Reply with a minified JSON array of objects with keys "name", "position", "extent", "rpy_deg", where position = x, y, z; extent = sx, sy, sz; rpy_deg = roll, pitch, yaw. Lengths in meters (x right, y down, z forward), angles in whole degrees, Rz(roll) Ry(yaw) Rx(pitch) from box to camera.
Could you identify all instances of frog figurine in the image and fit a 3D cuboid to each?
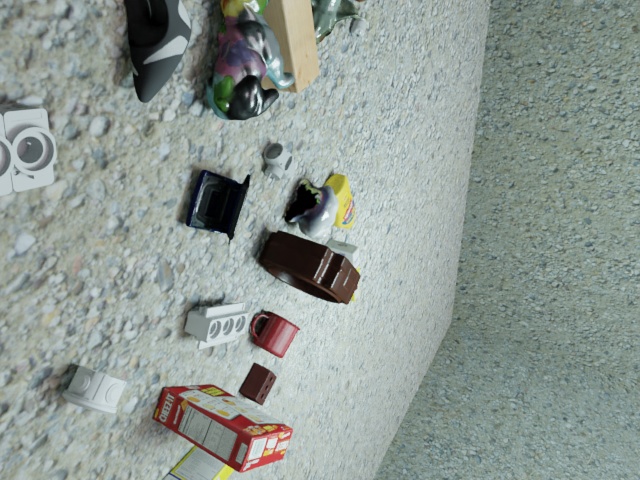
[{"name":"frog figurine","position":[0.004,-0.063,1.251],"extent":[0.157,0.122,0.140],"rpy_deg":[36,52,-51]}]

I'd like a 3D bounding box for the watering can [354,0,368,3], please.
[{"name":"watering can","position":[0.087,-0.628,1.091],"extent":[0.353,0.104,0.221],"rpy_deg":[-62,157,-68]}]
